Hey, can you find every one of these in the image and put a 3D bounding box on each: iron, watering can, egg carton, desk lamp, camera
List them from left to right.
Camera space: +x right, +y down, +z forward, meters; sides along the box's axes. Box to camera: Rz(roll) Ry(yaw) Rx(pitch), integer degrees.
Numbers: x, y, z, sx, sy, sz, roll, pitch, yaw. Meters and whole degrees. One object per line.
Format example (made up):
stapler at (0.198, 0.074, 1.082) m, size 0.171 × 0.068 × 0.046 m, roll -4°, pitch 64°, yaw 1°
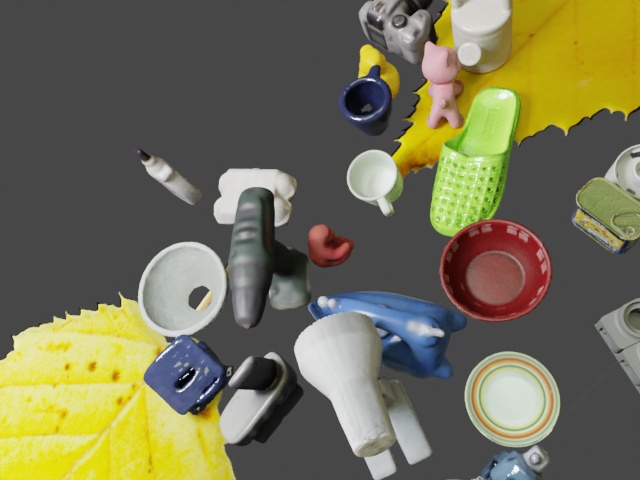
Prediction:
egg carton at (-0.115, -0.075, 1.027) m, size 0.150 × 0.069 × 0.107 m, roll 2°, pitch 72°, yaw 18°
desk lamp at (0.063, 0.217, 0.790) m, size 0.118 × 0.214 × 0.203 m, roll -28°, pitch 65°, yaw 6°
iron at (0.080, 0.121, 0.859) m, size 0.257 × 0.142 × 0.119 m, roll 13°, pitch 75°, yaw 21°
camera at (0.160, -0.422, 1.051) m, size 0.142 × 0.101 × 0.137 m, roll 39°, pitch 85°, yaw 25°
watering can at (0.268, -0.367, 0.947) m, size 0.100 × 0.194 × 0.173 m, roll -10°, pitch 68°, yaw 14°

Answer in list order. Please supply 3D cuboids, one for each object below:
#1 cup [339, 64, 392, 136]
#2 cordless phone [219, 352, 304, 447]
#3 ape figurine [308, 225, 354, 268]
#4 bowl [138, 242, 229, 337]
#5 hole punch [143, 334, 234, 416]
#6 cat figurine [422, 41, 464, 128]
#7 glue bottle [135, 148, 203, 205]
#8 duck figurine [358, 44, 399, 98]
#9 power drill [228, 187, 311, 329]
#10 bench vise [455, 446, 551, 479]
cup at (0.091, -0.238, 1.009) m, size 0.091 × 0.095 × 0.118 m, roll 11°, pitch 75°, yaw 20°
cordless phone at (-0.112, 0.233, 0.853) m, size 0.094 × 0.185 × 0.148 m, roll 32°, pitch 83°, yaw 24°
ape figurine at (0.009, 0.003, 0.950) m, size 0.076 × 0.092 × 0.077 m, roll -36°, pitch 65°, yaw 2°
bowl at (-0.225, 0.092, 0.998) m, size 0.167 × 0.075 × 0.167 m, roll -5°, pitch 70°, yaw 15°
hole punch at (-0.214, 0.222, 0.940) m, size 0.101 × 0.091 × 0.109 m, roll 41°, pitch 86°, yaw 25°
cat figurine at (0.208, -0.270, 0.973) m, size 0.067 × 0.118 × 0.128 m, roll -3°, pitch 70°, yaw 16°
glue bottle at (-0.281, -0.121, 1.037) m, size 0.078 × 0.173 × 0.037 m, roll 32°, pitch 83°, yaw 24°
duck figurine at (0.100, -0.305, 1.035) m, size 0.077 × 0.086 × 0.104 m, roll -22°, pitch 66°, yaw 8°
power drill at (-0.080, 0.043, 0.898) m, size 0.075 × 0.209 × 0.229 m, roll -11°, pitch 68°, yaw 13°
bench vise at (0.191, 0.328, 0.708) m, size 0.121 × 0.220 × 0.207 m, roll 27°, pitch 81°, yaw 24°
